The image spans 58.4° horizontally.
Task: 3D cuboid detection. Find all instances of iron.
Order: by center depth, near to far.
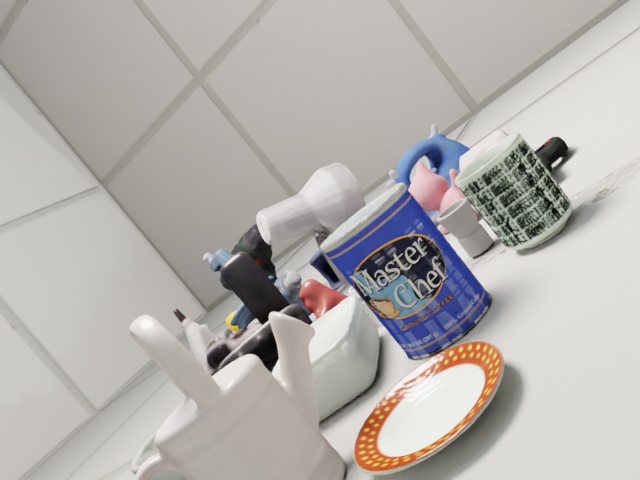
[{"bbox_3d":[0.196,-0.112,1.071,0.259,0.141,0.118,-42,6,-34],"label":"iron"}]

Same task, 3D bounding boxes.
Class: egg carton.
[{"bbox_3d":[0.292,-0.133,0.974,0.107,0.069,0.150,-37,5,19],"label":"egg carton"}]

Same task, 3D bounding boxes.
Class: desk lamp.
[{"bbox_3d":[0.009,0.003,0.953,0.203,0.213,0.117,-40,5,-22],"label":"desk lamp"}]

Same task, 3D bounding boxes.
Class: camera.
[{"bbox_3d":[-0.124,0.183,0.947,0.143,0.101,0.137,-38,5,4],"label":"camera"}]

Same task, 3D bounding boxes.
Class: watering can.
[{"bbox_3d":[-0.073,0.130,0.449,0.173,0.194,0.100,-43,6,-41],"label":"watering can"}]

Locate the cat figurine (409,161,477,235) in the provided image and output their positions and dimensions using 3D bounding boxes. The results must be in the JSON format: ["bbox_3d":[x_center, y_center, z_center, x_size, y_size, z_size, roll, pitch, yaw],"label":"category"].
[{"bbox_3d":[0.189,-0.073,0.894,0.067,0.118,0.127,-40,5,-22],"label":"cat figurine"}]

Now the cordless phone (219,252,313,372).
[{"bbox_3d":[-0.099,0.121,0.809,0.148,0.185,0.094,-40,5,-13],"label":"cordless phone"}]

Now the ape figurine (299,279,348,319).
[{"bbox_3d":[0.006,0.096,0.827,0.076,0.092,0.078,-37,5,18],"label":"ape figurine"}]

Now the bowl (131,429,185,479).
[{"bbox_3d":[-0.132,0.232,0.673,0.167,0.075,0.167,-38,4,4],"label":"bowl"}]

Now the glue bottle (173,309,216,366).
[{"bbox_3d":[-0.229,0.203,1.128,0.037,0.173,0.078,-36,5,27],"label":"glue bottle"}]

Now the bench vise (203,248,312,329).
[{"bbox_3d":[-0.112,0.084,1.076,0.207,0.220,0.122,-36,5,27],"label":"bench vise"}]

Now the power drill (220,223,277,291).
[{"bbox_3d":[-0.108,0.071,1.253,0.229,0.208,0.076,-36,5,30],"label":"power drill"}]

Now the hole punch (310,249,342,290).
[{"bbox_3d":[0.040,0.038,1.152,0.108,0.091,0.101,-38,5,6],"label":"hole punch"}]

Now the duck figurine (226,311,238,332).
[{"bbox_3d":[-0.176,0.201,1.281,0.104,0.086,0.077,-37,5,15],"label":"duck figurine"}]
